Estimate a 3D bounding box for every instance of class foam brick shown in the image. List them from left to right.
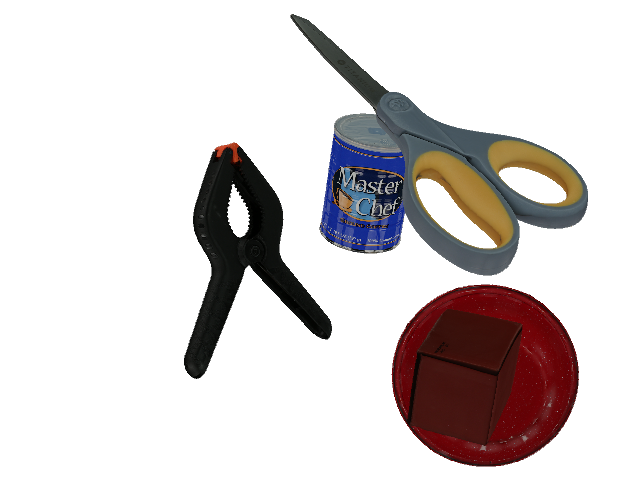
[{"bbox_3d":[0.092,0.083,0.673,0.053,0.051,0.078,12,21,19],"label":"foam brick"}]

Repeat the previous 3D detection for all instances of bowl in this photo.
[{"bbox_3d":[0.141,0.120,0.902,0.162,0.162,0.055,0,5,4],"label":"bowl"}]

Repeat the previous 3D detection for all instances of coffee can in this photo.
[{"bbox_3d":[0.058,-0.070,1.292,0.102,0.140,0.103,6,28,-4],"label":"coffee can"}]

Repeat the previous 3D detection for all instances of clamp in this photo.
[{"bbox_3d":[-0.062,0.015,0.998,0.164,0.210,0.036,-4,-1,-39],"label":"clamp"}]

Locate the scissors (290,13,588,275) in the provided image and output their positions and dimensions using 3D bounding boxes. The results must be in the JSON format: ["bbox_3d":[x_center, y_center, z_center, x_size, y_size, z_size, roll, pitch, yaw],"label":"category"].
[{"bbox_3d":[0.058,-0.060,0.527,0.096,0.016,0.202,-8,46,-17],"label":"scissors"}]
